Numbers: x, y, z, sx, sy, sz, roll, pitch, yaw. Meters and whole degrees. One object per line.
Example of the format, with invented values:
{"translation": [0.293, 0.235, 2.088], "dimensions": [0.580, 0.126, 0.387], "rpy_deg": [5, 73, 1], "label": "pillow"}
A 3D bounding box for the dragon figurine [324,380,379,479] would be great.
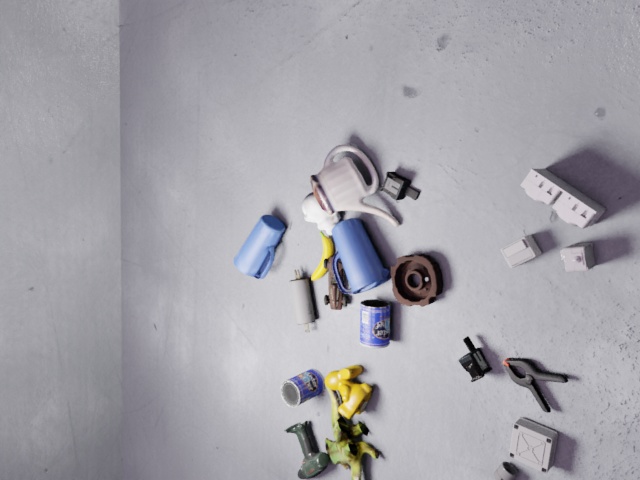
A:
{"translation": [0.073, 0.740, 1.892], "dimensions": [0.238, 0.122, 0.418], "rpy_deg": [-56, 51, 40], "label": "dragon figurine"}

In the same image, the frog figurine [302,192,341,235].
{"translation": [0.006, -0.093, 1.848], "dimensions": [0.136, 0.122, 0.162], "rpy_deg": [-17, 72, 20], "label": "frog figurine"}

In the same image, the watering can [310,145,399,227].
{"translation": [0.104, -0.156, 1.736], "dimensions": [0.224, 0.103, 0.351], "rpy_deg": [-28, 76, 3], "label": "watering can"}
